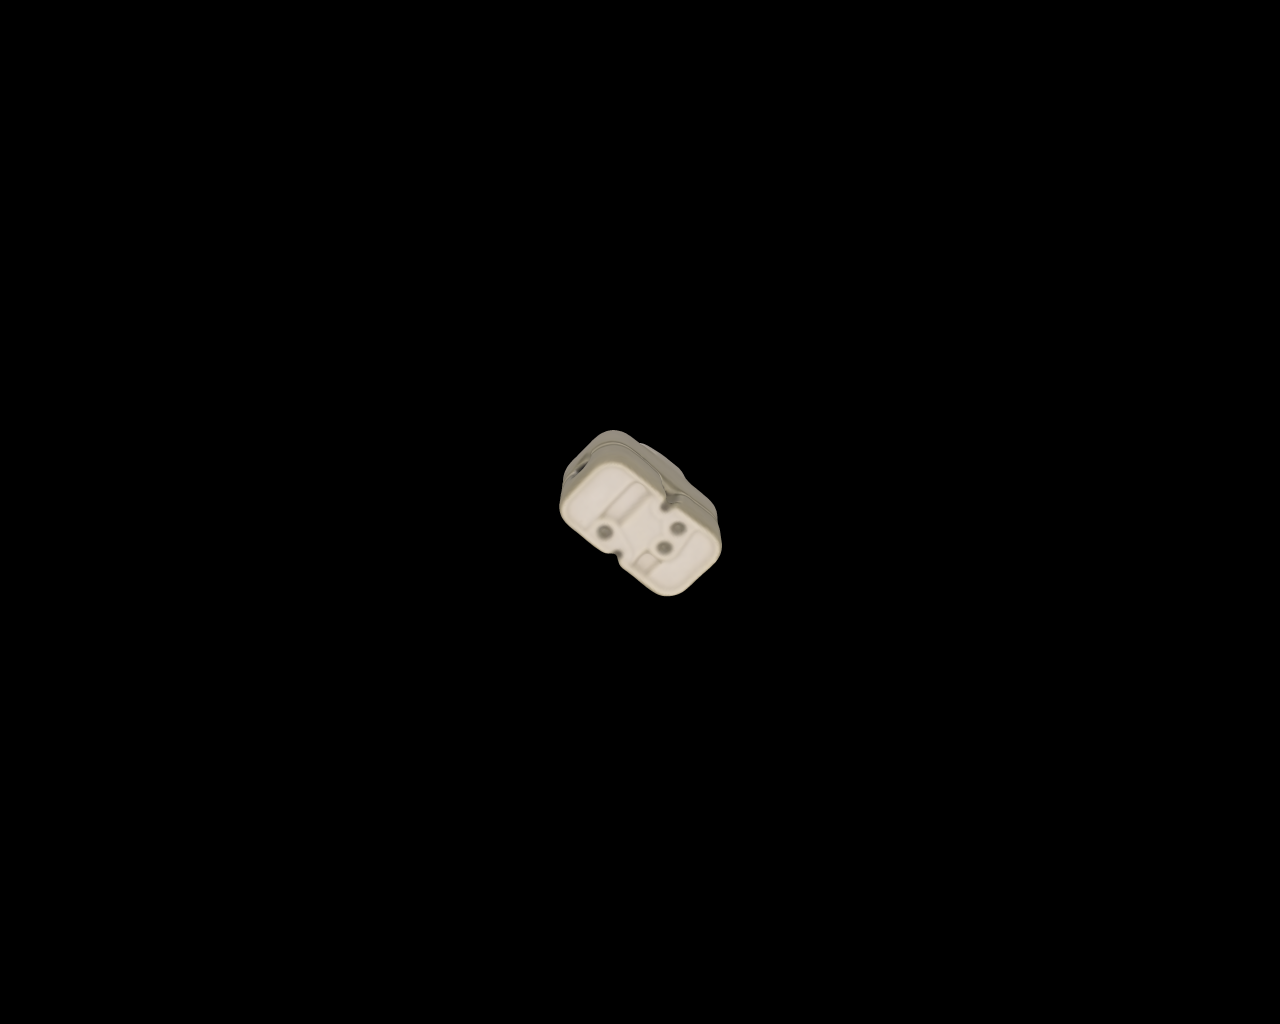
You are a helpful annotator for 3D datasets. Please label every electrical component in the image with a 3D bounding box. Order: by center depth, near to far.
[{"bbox_3d":[0.001,-0.003,0.650,0.095,0.053,0.059,38,22,-18],"label":"electrical component"}]
